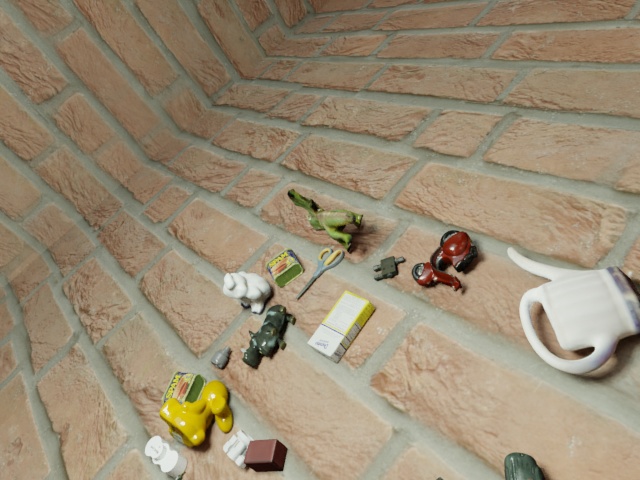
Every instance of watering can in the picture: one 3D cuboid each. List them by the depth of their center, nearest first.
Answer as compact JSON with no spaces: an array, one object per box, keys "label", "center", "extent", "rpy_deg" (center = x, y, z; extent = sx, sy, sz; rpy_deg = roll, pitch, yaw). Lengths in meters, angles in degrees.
[{"label":"watering can","center":[0.517,0.110,1.057],"extent":[0.223,0.102,0.356],"rpy_deg":[-19,39,19]}]

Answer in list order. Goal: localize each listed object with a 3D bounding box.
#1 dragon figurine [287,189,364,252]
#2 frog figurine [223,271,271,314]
[{"label":"dragon figurine","center":[0.005,-0.076,1.512],"extent":[0.243,0.406,0.123],"rpy_deg":[27,81,9]},{"label":"frog figurine","center":[-0.226,0.137,1.555],"extent":[0.123,0.156,0.139],"rpy_deg":[-37,36,-5]}]
